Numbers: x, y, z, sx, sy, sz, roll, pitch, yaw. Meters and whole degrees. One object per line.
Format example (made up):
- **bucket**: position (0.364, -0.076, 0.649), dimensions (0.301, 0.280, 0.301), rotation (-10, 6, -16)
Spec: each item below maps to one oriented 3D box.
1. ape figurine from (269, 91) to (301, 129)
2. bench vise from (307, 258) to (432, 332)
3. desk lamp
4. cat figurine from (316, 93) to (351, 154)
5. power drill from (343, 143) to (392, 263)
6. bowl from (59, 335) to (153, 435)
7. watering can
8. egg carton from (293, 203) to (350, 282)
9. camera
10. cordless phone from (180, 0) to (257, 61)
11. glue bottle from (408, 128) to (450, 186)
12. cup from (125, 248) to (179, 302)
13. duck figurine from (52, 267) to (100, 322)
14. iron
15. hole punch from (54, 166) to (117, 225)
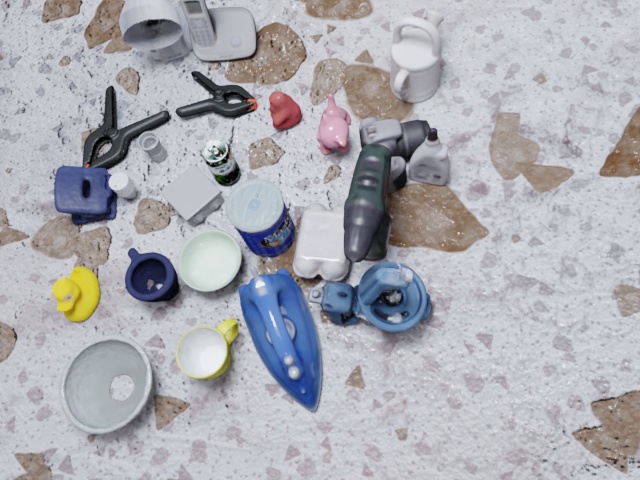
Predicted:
- **ape figurine**: position (-0.080, -0.273, 1.172), dimensions (0.076, 0.092, 0.078), rotation (16, 72, 12)
- **bench vise**: position (0.084, 0.098, 0.945), dimensions (0.207, 0.220, 0.121), rotation (-16, 68, 0)
- **desk lamp**: position (-0.351, -0.474, 1.213), dimensions (0.118, 0.214, 0.203), rotation (-16, 68, 1)
- **cat figurine**: position (0.026, -0.226, 1.129), dimensions (0.067, 0.118, 0.128), rotation (-3, 69, 6)
- **power drill**: position (0.084, -0.040, 1.004), dimensions (0.075, 0.208, 0.230), rotation (7, 70, 9)
- **bowl**: position (-0.365, 0.257, 1.014), dimensions (0.167, 0.075, 0.167), rotation (-2, 69, 6)
- **watering can**: position (0.189, -0.372, 1.124), dimensions (0.100, 0.194, 0.173), rotation (4, 70, 8)
- **egg carton**: position (0.010, 0.004, 1.070), dimensions (0.107, 0.069, 0.150), rotation (5, 70, 8)
- **camera**: position (0.150, -0.180, 1.107), dimensions (0.136, 0.101, 0.143), rotation (-12, 69, 2)
- **cordless phone**: position (-0.217, -0.470, 1.212), dimensions (0.147, 0.185, 0.094), rotation (-5, 69, 5)
- **glue bottle**: position (0.204, -0.157, 1.053), dimensions (0.078, 0.173, 0.037), rotation (14, 72, 12)
- **cup**: position (-0.310, 0.070, 1.067), dimensions (0.092, 0.095, 0.117), rotation (-40, 70, -9)
- **duck figurine**: position (-0.468, 0.096, 1.081), dimensions (0.077, 0.086, 0.104), rotation (1, 70, 7)
- **iron**: position (-0.063, 0.165, 0.979), dimensions (0.118, 0.141, 0.258), rotation (-24, 69, -2)
- **hole punch**: position (-0.468, -0.097, 1.150), dimensions (0.101, 0.091, 0.108), rotation (-9, 69, 3)
